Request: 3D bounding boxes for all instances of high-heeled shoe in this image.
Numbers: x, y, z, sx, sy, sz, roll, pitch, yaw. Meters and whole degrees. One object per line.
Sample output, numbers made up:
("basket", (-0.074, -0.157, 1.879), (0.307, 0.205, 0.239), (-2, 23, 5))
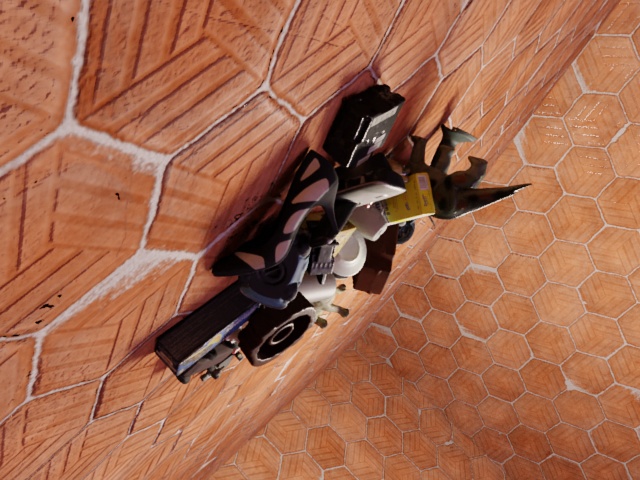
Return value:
("high-heeled shoe", (-0.081, -0.039, 0.860), (0.249, 0.145, 0.086), (-22, -170, 2))

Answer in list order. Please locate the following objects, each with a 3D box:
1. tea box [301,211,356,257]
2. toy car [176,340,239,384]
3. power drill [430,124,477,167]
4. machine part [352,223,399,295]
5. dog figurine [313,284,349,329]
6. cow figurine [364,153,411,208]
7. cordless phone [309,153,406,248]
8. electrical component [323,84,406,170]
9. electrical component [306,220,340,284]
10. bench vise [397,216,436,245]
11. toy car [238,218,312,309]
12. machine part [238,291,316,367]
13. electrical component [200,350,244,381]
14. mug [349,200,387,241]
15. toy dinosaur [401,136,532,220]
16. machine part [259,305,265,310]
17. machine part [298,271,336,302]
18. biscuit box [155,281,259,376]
("tea box", (-0.002, -0.003, 1.119), (0.098, 0.068, 0.169), (-53, 166, 19))
("toy car", (-0.234, 0.240, 1.114), (0.089, 0.053, 0.202), (-39, 170, 7))
("power drill", (0.319, -0.185, 1.381), (0.232, 0.086, 0.207), (-122, -129, -67))
("machine part", (0.141, 0.023, 1.398), (0.201, 0.087, 0.201), (104, -2, -59))
("dog figurine", (-0.030, 0.151, 1.442), (0.172, 0.121, 0.190), (-31, 143, 20))
("cow figurine", (0.118, -0.132, 1.117), (0.127, 0.085, 0.195), (-43, 165, 7))
("cordless phone", (0.057, -0.059, 0.929), (0.147, 0.088, 0.184), (-14, -150, 35))
("electrical component", (0.068, -0.181, 0.889), (0.115, 0.058, 0.134), (-32, 159, -40))
("electrical component", (-0.006, 0.029, 0.994), (0.048, 0.075, 0.119), (0, 132, -21))
("bench vise", (0.249, -0.064, 1.543), (0.224, 0.129, 0.240), (-23, 176, -18))
("toy car", (-0.076, 0.033, 0.971), (0.103, 0.109, 0.161), (-87, -161, -75))
("machine part", (-0.087, 0.178, 1.086), (0.179, 0.056, 0.179), (-33, 156, -17))
("electrical component", (-0.230, 0.294, 1.275), (0.102, 0.045, 0.078), (-30, 155, -50))
("mug", (0.107, -0.057, 1.220), (0.109, 0.107, 0.080), (-42, 166, -13))
("toy dinosaur", (0.276, -0.113, 1.213), (0.131, 0.405, 0.192), (8, 109, -29))
("machine part", (-0.143, 0.159, 1.153), (0.138, 0.039, 0.084), (70, 27, -65))
("machine part", (-0.045, 0.103, 1.174), (0.243, 0.079, 0.079), (-4, 137, -46))
("biscuit box", (-0.199, 0.155, 0.978), (0.203, 0.063, 0.059), (-36, 163, -37))
